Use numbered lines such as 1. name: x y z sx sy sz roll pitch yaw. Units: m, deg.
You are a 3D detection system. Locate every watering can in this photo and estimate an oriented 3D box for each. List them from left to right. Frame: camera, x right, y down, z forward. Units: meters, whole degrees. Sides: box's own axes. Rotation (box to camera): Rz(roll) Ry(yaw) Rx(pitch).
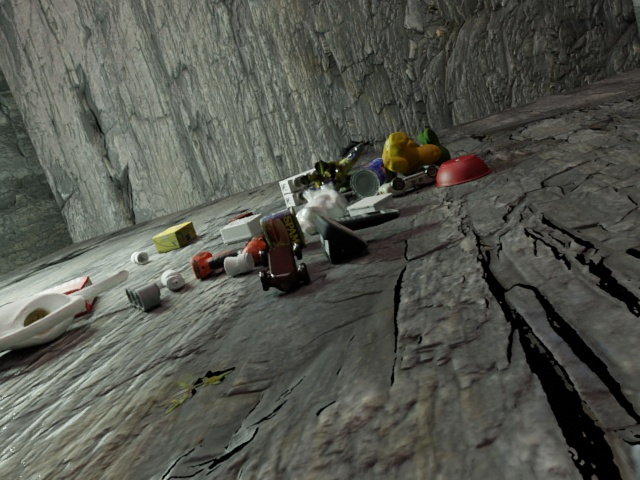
1. watering can: -0.615 0.164 1.170 0.223 0.103 0.353 -13 14 26

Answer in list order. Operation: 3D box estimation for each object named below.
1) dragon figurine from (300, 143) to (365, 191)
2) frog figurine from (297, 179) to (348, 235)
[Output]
1. dragon figurine: 0.079 -0.220 1.717 0.246 0.122 0.404 -27 -6 -47
2. frog figurine: 0.004 -0.071 1.405 0.137 0.120 0.163 -6 50 20
